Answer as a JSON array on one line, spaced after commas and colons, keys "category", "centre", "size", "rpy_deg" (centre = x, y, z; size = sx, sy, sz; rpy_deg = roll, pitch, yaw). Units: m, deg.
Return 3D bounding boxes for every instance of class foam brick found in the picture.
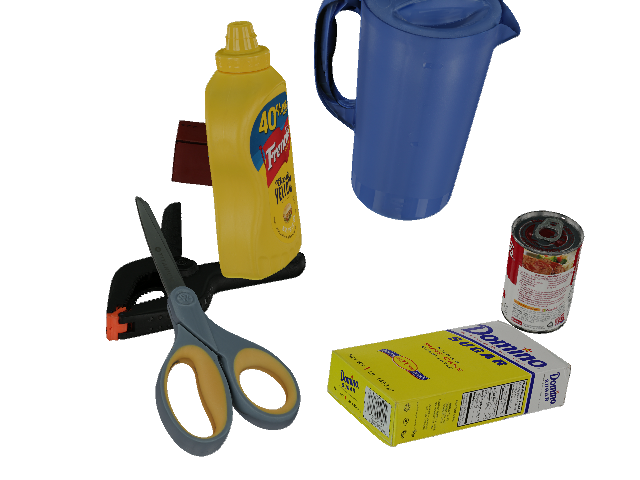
[{"category": "foam brick", "centre": [-0.120, -0.094, 1.161], "size": [0.078, 0.051, 0.053], "rpy_deg": [6, 30, -6]}]

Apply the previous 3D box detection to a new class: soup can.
[{"category": "soup can", "centre": [0.214, 0.031, 1.036], "size": [0.068, 0.102, 0.068], "rpy_deg": [0, 37, 0]}]

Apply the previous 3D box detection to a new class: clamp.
[{"category": "clamp", "centre": [-0.137, 0.029, 1.010], "size": [0.165, 0.036, 0.209], "rpy_deg": [26, 37, 28]}]

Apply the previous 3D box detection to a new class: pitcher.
[{"category": "pitcher", "centre": [0.083, -0.142, 1.051], "size": [0.144, 0.243, 0.149], "rpy_deg": [-23, 51, -27]}]

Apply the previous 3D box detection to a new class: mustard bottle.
[{"category": "mustard bottle", "centre": [-0.054, -0.073, 0.827], "size": [0.058, 0.192, 0.096], "rpy_deg": [5, 24, 21]}]

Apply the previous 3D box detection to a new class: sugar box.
[{"category": "sugar box", "centre": [0.104, 0.110, 0.859], "size": [0.175, 0.048, 0.093], "rpy_deg": [-10, 26, -30]}]

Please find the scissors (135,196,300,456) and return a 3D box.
[{"category": "scissors", "centre": [-0.067, 0.048, 0.673], "size": [0.096, 0.202, 0.016], "rpy_deg": [7, -46, -18]}]
